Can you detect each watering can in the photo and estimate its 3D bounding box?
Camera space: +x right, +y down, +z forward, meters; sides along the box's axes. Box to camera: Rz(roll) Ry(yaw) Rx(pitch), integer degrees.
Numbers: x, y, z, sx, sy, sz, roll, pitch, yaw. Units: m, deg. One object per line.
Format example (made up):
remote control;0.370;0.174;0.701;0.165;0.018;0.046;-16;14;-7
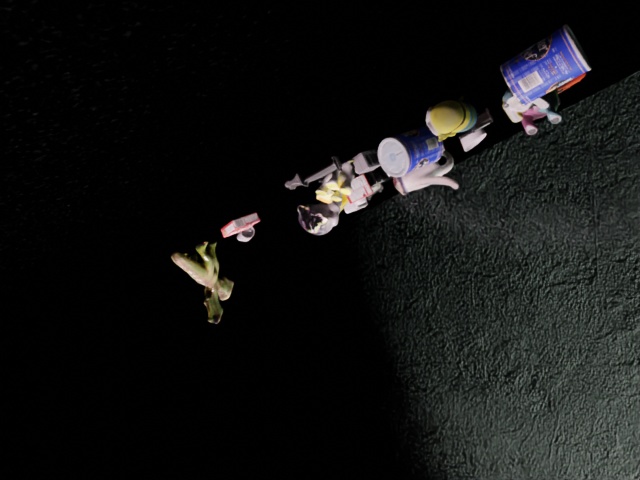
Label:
watering can;0.364;-0.229;1.802;0.223;0.102;0.355;-23;-155;15

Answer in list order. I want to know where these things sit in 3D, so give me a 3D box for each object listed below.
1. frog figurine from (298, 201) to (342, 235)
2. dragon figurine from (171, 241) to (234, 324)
frog figurine;0.005;-0.091;1.805;0.137;0.121;0.162;9;-156;27
dragon figurine;-0.346;0.137;1.577;0.122;0.243;0.411;-22;179;7
